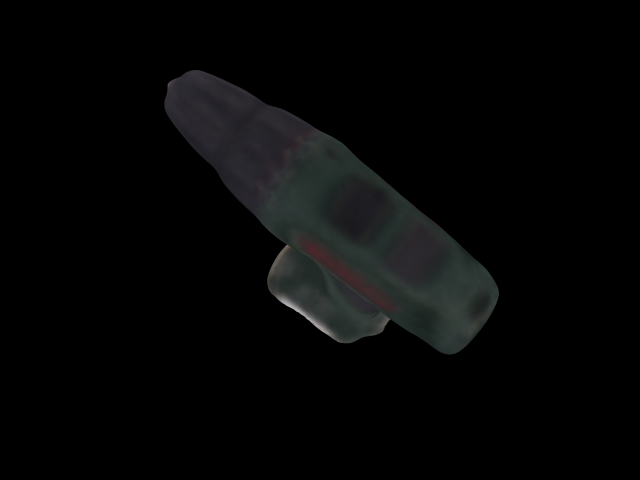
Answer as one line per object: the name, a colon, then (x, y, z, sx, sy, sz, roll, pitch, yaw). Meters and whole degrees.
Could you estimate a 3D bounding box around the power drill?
power drill: (0.004, 0.001, 0.400, 0.229, 0.208, 0.076, 33, 74, 11)
